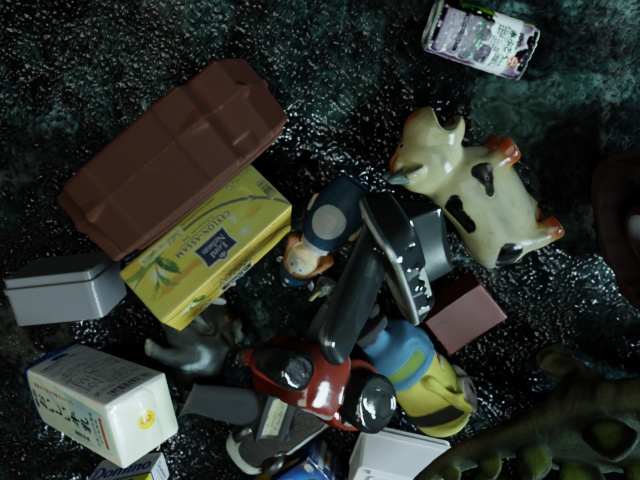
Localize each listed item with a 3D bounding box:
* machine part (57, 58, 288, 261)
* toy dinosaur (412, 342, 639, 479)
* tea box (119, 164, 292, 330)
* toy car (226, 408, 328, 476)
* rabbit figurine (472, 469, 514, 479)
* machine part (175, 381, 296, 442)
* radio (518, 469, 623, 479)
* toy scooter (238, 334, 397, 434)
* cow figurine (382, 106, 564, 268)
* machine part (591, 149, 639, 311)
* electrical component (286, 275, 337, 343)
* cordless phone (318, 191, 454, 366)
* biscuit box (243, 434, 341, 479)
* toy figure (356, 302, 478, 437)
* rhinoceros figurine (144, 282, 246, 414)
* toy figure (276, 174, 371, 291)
[{"bbox_3d":[-0.131,-0.080,0.521,0.201,0.201,0.087,-36,102,13],"label":"machine part"},{"bbox_3d":[0.293,0.191,0.565,0.472,0.198,0.105,-21,100,8],"label":"toy dinosaur"},{"bbox_3d":[-0.111,0.011,0.561,0.068,0.098,0.169,44,78,8],"label":"tea box"},{"bbox_3d":[-0.033,0.221,0.674,0.202,0.056,0.073,-40,92,13],"label":"toy car"},{"bbox_3d":[0.180,0.359,0.659,0.121,0.159,0.170,35,90,4],"label":"rabbit figurine"},{"bbox_3d":[-0.095,0.193,0.622,0.139,0.039,0.084,11,111,-11],"label":"machine part"},{"bbox_3d":[0.361,0.298,0.622,0.230,0.131,0.073,-10,103,7],"label":"radio"},{"bbox_3d":[-0.015,0.147,0.574,0.183,0.135,0.075,32,69,-33],"label":"toy scooter"},{"bbox_3d":[0.152,-0.055,0.570,0.127,0.085,0.194,-34,101,6],"label":"cow figurine"},{"bbox_3d":[0.330,-0.006,0.523,0.056,0.179,0.179,-14,104,6],"label":"machine part"},{"bbox_3d":[0.001,0.084,0.620,0.045,0.078,0.102,30,116,3],"label":"electrical component"},{"bbox_3d":[0.061,0.058,0.538,0.089,0.184,0.146,10,146,29],"label":"cordless phone"},{"bbox_3d":[-0.067,0.337,0.705,0.202,0.063,0.059,-40,98,13],"label":"biscuit box"},{"bbox_3d":[0.107,0.154,0.631,0.180,0.082,0.089,41,123,-14],"label":"toy figure"},{"bbox_3d":[-0.146,0.124,0.646,0.112,0.073,0.190,6,106,4],"label":"rhinoceros figurine"},{"bbox_3d":[-0.002,-0.003,0.610,0.064,0.057,0.154,47,110,32],"label":"toy figure"}]
